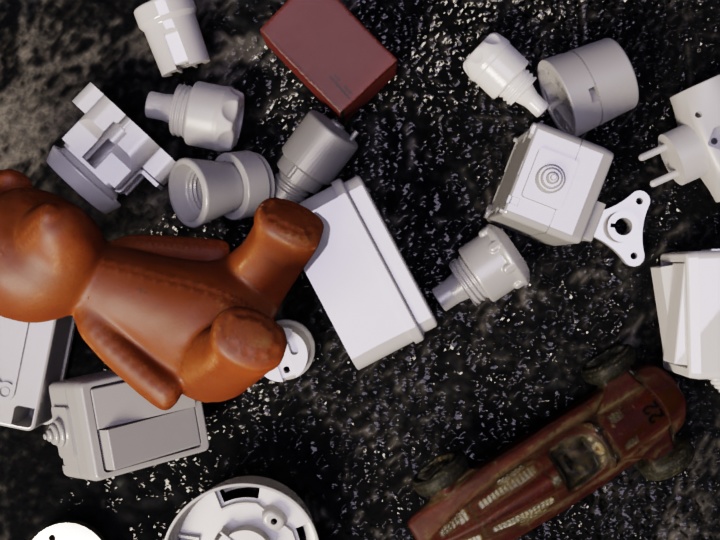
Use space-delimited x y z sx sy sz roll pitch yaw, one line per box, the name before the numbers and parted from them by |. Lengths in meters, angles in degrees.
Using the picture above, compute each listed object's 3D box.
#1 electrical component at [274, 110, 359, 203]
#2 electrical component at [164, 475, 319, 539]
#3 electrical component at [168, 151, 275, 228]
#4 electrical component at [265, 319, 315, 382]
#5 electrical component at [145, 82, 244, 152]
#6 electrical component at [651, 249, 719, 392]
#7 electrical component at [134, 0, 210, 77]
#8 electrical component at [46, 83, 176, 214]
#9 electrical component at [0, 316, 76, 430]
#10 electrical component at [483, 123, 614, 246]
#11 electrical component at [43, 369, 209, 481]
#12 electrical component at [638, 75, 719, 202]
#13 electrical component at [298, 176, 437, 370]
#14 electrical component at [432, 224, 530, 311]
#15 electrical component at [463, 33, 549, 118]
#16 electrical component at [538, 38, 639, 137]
electrical component | -0.035 -0.069 0.712 0.040 0.040 0.078 39 104 0
electrical component | -0.075 0.183 0.701 0.099 0.064 0.099 0 90 0
electrical component | -0.090 -0.053 0.699 0.055 0.045 0.045 -13 90 -40
electrical component | -0.050 0.054 0.709 0.040 0.046 0.040 0 92 0
electrical component | -0.110 -0.103 0.710 0.062 0.043 0.043 11 90 1
electrical component | 0.228 0.034 0.703 0.061 0.061 0.096 -1 90 0
electrical component | -0.123 -0.155 0.712 0.040 0.040 0.046 -19 96 0
electrical component | -0.166 -0.074 0.703 0.078 0.058 0.057 43 87 0
electrical component | -0.247 0.041 0.703 0.109 0.056 0.108 11 90 0
electrical component | 0.123 -0.052 0.684 0.061 0.096 0.061 21 90 -1
electrical component | -0.150 0.095 0.680 0.096 0.061 0.061 -10 91 -37
electrical component | 0.224 -0.081 0.711 0.079 0.043 0.077 -24 90 0
electrical component | 0.000 0.000 0.694 0.057 0.078 0.113 -28 90 3
electrical component | 0.078 0.003 0.711 0.062 0.048 0.048 -34 90 7
electrical component | 0.100 -0.126 0.715 0.061 0.035 0.035 43 90 -3
electrical component | 0.150 -0.120 0.706 0.047 0.055 0.055 -23 90 -4
